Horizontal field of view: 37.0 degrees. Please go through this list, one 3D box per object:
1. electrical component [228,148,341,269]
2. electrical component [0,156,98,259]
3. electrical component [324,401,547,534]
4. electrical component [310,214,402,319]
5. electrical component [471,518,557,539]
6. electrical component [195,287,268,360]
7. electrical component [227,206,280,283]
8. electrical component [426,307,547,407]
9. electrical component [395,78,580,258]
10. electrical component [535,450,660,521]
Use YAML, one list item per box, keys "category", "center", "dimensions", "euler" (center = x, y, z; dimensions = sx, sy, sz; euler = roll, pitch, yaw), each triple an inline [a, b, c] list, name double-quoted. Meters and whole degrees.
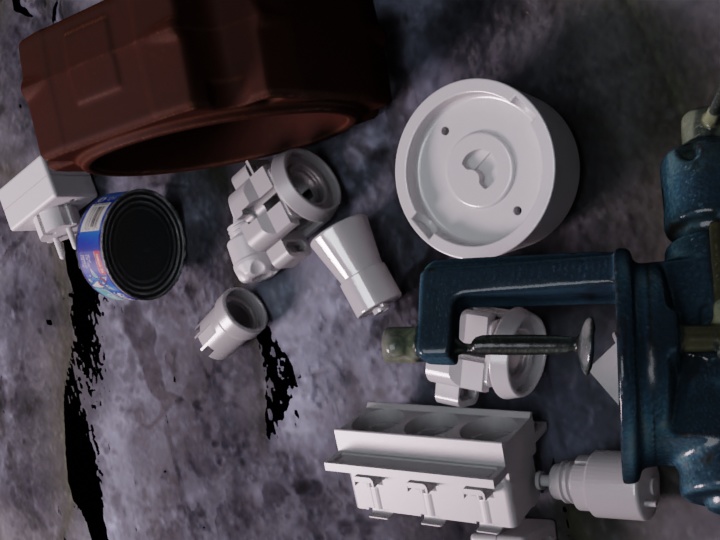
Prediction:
- category: "electrical component"
  center: [-0.051, -0.049, 0.758]
  dimensions: [0.057, 0.058, 0.078]
  euler: [-37, 73, 35]
- category: "electrical component"
  center: [-0.257, -0.048, 0.905]
  dimensions: [0.066, 0.047, 0.076]
  euler: [-30, 76, 32]
- category: "electrical component"
  center: [0.051, 0.125, 0.692]
  dimensions: [0.121, 0.079, 0.063]
  euler: [-1, 108, 34]
- category: "electrical component"
  center: [0.000, 0.000, 0.738]
  dimensions: [0.044, 0.044, 0.065]
  euler: [-35, 79, 31]
- category: "electrical component"
  center: [0.085, 0.204, 0.688]
  dimensions: [0.076, 0.047, 0.083]
  euler: [-6, 90, 34]
- category: "electrical component"
  center: [-0.098, 0.041, 0.808]
  dimensions: [0.046, 0.040, 0.040]
  euler: [-42, 70, 35]
- category: "electrical component"
  center: [-0.082, -0.023, 0.796]
  dimensions: [0.035, 0.035, 0.061]
  euler: [-28, 74, 32]
- category: "electrical component"
  center: [0.081, 0.049, 0.676]
  dimensions: [0.057, 0.058, 0.078]
  euler: [8, 96, 36]
- category: "electrical component"
  center: [0.083, -0.061, 0.665]
  dimensions: [0.108, 0.060, 0.108]
  euler: [2, 94, 34]
- category: "electrical component"
  center: [0.144, 0.128, 0.648]
  dimensions: [0.078, 0.040, 0.040]
  euler: [-4, 91, 35]
